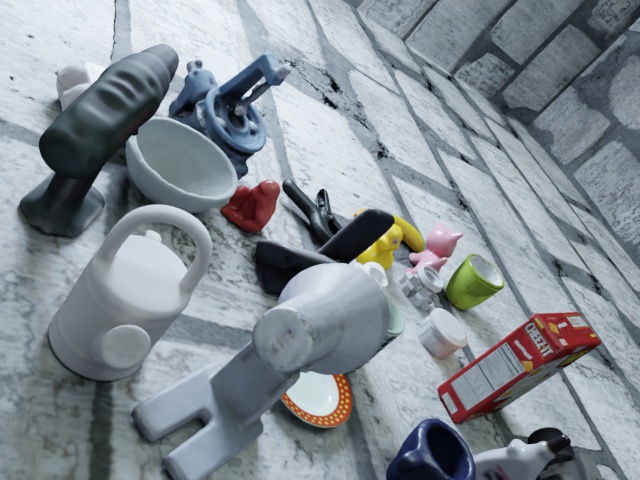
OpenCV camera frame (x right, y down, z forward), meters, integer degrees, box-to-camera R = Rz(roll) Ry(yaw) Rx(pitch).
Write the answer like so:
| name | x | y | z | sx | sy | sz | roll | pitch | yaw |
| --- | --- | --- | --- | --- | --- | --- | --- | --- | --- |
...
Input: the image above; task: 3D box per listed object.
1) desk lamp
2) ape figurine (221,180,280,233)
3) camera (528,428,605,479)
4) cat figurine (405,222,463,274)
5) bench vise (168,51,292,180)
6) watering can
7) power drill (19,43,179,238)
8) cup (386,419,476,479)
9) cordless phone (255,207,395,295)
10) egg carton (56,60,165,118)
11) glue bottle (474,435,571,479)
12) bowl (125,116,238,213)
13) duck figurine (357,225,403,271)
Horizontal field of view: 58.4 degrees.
| name | x | y | z | sx | sy | sz | roll | pitch | yaw |
| --- | --- | --- | --- | --- | --- | --- | --- | --- | --- |
| desk lamp | -0.044 | 0.124 | 0.580 | 0.118 | 0.213 | 0.204 | 49 | 30 | 12 |
| ape figurine | -0.095 | -0.057 | 0.878 | 0.076 | 0.092 | 0.077 | 11 | 42 | -42 |
| camera | 0.391 | 0.368 | 0.894 | 0.143 | 0.100 | 0.136 | 30 | 32 | -21 |
| cat figurine | 0.234 | 0.024 | 1.139 | 0.067 | 0.117 | 0.128 | 37 | 30 | -9 |
| bench vise | -0.149 | -0.230 | 0.910 | 0.207 | 0.219 | 0.122 | 44 | 29 | 4 |
| watering can | -0.172 | 0.049 | 0.545 | 0.101 | 0.193 | 0.172 | 12 | 41 | -42 |
| power drill | -0.249 | -0.111 | 0.646 | 0.076 | 0.208 | 0.229 | 34 | 30 | -15 |
| cup | 0.117 | 0.278 | 0.690 | 0.118 | 0.094 | 0.091 | 12 | 41 | -42 |
| cordless phone | 0.008 | 0.003 | 0.828 | 0.148 | 0.184 | 0.094 | 17 | 38 | -37 |
| egg carton | -0.304 | -0.198 | 0.836 | 0.151 | 0.069 | 0.107 | 7 | 45 | -46 |
| glue bottle | 0.256 | 0.299 | 0.750 | 0.078 | 0.173 | 0.037 | 51 | 31 | 15 |
| bowl | -0.205 | -0.093 | 0.812 | 0.168 | 0.074 | 0.167 | 30 | 32 | -21 |
| duck figurine | 0.119 | 0.006 | 1.059 | 0.077 | 0.086 | 0.105 | 46 | 30 | 7 |
